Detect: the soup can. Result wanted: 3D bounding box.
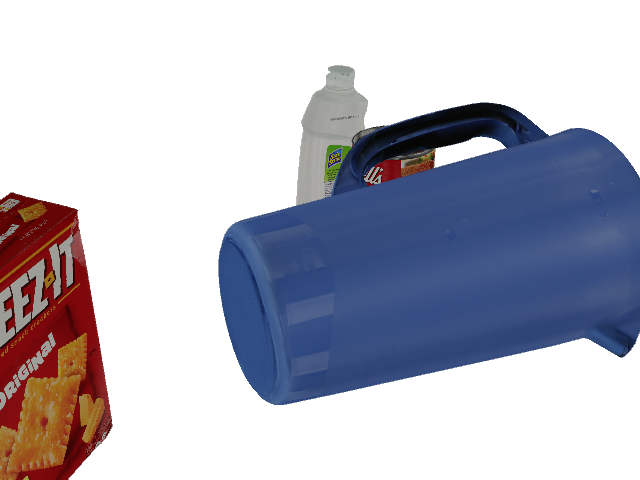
[{"bbox_3d":[0.059,-0.035,0.871,0.068,0.102,0.068,-1,27,0],"label":"soup can"}]

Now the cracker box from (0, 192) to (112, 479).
[{"bbox_3d":[-0.231,0.099,0.776,0.072,0.214,0.164,12,34,20],"label":"cracker box"}]

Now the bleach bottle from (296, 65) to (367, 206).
[{"bbox_3d":[0.023,-0.075,1.214,0.102,0.251,0.068,-14,31,-31],"label":"bleach bottle"}]

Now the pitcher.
[{"bbox_3d":[0.064,0.009,0.646,0.242,0.145,0.149,-12,20,-19],"label":"pitcher"}]
